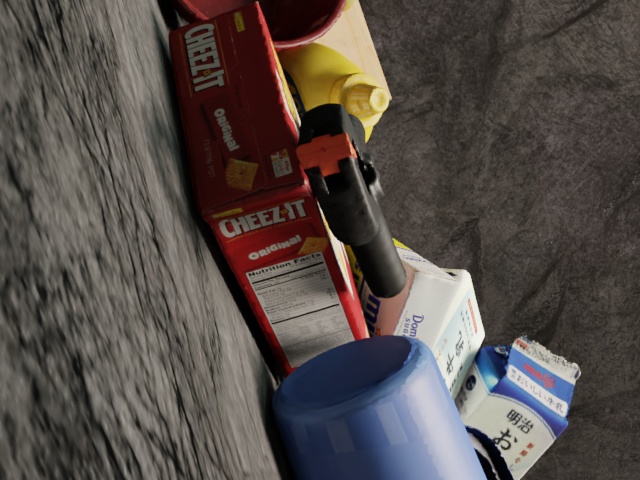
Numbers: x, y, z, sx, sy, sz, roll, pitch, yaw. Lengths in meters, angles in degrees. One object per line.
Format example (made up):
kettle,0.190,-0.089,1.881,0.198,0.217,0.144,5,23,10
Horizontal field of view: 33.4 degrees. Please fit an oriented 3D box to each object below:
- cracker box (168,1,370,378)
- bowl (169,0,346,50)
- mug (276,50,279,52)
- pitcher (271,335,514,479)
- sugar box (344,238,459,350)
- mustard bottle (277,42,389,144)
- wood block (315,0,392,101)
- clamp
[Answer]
cracker box,-0.032,-0.022,0.718,0.213,0.072,0.164,69,4,-52
bowl,-0.061,-0.202,0.794,0.055,0.161,0.162,-37,-114,55
mug,-0.048,-0.152,0.950,0.081,0.093,0.117,-72,168,-77
pitcher,0.065,0.185,0.697,0.149,0.145,0.243,-95,165,-77
sugar box,0.029,0.038,0.825,0.176,0.048,0.093,37,-71,59
mustard bottle,-0.011,-0.103,0.820,0.192,0.058,0.096,6,-56,56
wood block,-0.018,-0.215,1.066,0.091,0.090,0.206,-29,-104,51
clamp,0.020,-0.022,0.608,0.171,0.039,0.120,-4,72,-80
